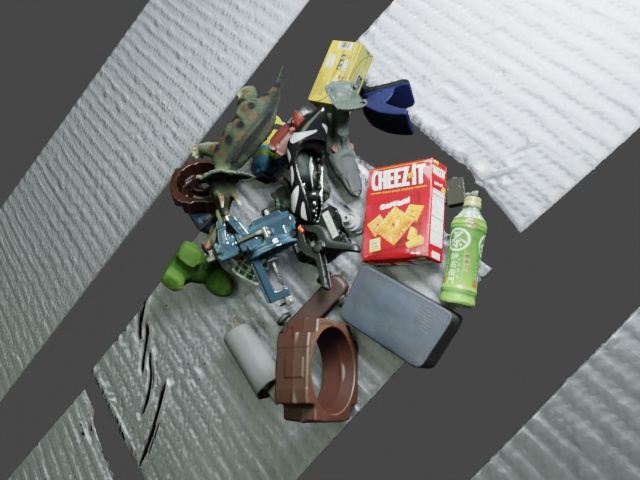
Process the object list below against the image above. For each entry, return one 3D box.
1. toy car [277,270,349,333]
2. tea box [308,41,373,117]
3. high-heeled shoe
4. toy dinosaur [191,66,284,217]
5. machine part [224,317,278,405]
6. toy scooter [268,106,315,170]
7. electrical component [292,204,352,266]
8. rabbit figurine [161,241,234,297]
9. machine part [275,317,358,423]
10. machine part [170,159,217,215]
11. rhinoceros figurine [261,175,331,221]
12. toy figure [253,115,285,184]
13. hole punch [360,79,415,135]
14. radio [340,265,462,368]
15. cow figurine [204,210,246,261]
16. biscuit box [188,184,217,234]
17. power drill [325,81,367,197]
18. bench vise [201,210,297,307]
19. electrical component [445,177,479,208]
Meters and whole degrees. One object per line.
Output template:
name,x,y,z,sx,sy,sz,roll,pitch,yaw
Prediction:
toy car,-0.013,0.160,1.219,0.089,0.053,0.202,44,100,16
tea box,0.052,-0.405,1.347,0.098,0.068,0.169,22,88,35
high-heeled shoe,-0.013,-0.161,1.201,0.145,0.086,0.248,51,131,40
toy dinosaur,-0.173,-0.248,1.265,0.192,0.131,0.404,33,91,51
machine part,-0.154,0.280,1.253,0.079,0.079,0.243,-46,58,11
toy scooter,-0.064,-0.226,1.285,0.135,0.183,0.075,-42,66,-18
electrical component,-0.003,-0.004,1.262,0.134,0.058,0.115,-31,59,20
rabbit figurine,-0.301,0.089,1.371,0.121,0.170,0.159,-55,15,3
machine part,-0.005,0.265,1.092,0.087,0.201,0.201,-10,70,32
machine part,-0.313,-0.143,1.441,0.179,0.056,0.179,0,51,0
rhinoceros figurine,-0.059,-0.101,1.323,0.190,0.073,0.112,-21,76,22
toy figure,-0.133,-0.239,1.395,0.082,0.089,0.180,1,73,26
hole punch,0.156,-0.290,1.216,0.116,0.142,0.092,-8,75,17
radio,0.159,0.158,1.106,0.230,0.073,0.131,29,92,36
cow figurine,-0.234,-0.019,1.354,0.127,0.085,0.195,-60,24,-12
biscuit box,-0.338,-0.099,1.491,0.059,0.062,0.203,-46,58,11
power drill,0.058,-0.242,1.231,0.086,0.207,0.232,-15,54,-9
bench vise,-0.137,0.046,1.212,0.224,0.129,0.240,-23,84,-18
electrical component,0.289,-0.102,1.137,0.094,0.021,0.063,-11,69,29
